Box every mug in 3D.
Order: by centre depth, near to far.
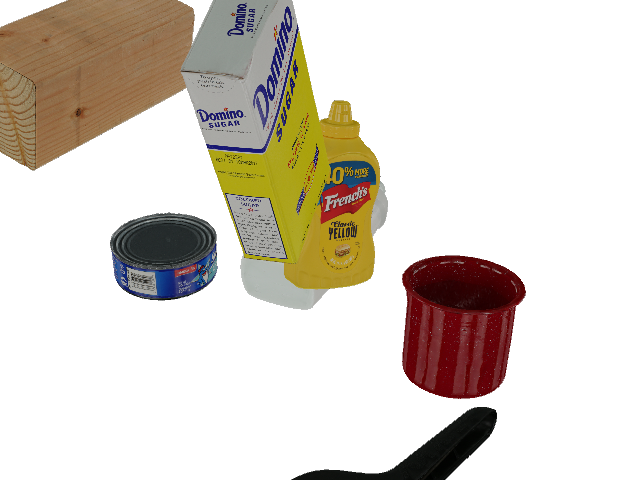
[{"bbox_3d":[0.100,0.063,0.832,0.093,0.081,0.117,-11,29,-27],"label":"mug"}]

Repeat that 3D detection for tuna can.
[{"bbox_3d":[-0.127,0.013,0.870,0.086,0.034,0.086,0,31,0],"label":"tuna can"}]

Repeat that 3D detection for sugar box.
[{"bbox_3d":[-0.035,-0.074,0.685,0.048,0.093,0.176,8,-36,14],"label":"sugar box"}]

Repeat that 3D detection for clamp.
[{"bbox_3d":[0.041,0.166,0.656,0.210,0.036,0.164,-5,29,-3],"label":"clamp"}]

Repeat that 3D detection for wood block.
[{"bbox_3d":[-0.216,-0.157,0.971,0.090,0.091,0.205,28,40,21],"label":"wood block"}]

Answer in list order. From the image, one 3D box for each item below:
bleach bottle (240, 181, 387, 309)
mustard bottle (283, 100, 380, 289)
[{"bbox_3d":[0.008,-0.011,1.322,0.103,0.068,0.250,14,36,24],"label":"bleach bottle"},{"bbox_3d":[0.015,-0.048,1.097,0.096,0.192,0.058,-5,20,-25],"label":"mustard bottle"}]
